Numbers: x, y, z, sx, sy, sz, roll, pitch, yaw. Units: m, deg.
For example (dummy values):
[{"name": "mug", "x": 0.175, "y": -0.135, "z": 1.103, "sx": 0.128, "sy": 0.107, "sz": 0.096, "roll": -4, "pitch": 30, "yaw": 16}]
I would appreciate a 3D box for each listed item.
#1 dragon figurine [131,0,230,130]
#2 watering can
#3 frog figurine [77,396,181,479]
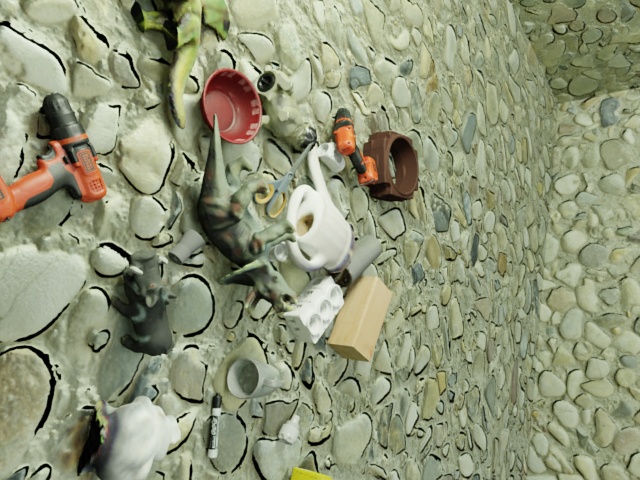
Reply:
[{"name": "dragon figurine", "x": -0.250, "y": -0.445, "z": 1.033, "sx": 0.246, "sy": 0.122, "sz": 0.404, "roll": -35, "pitch": 126, "yaw": -54}, {"name": "watering can", "x": 0.004, "y": -0.065, "z": 1.284, "sx": 0.221, "sy": 0.103, "sz": 0.356, "roll": 44, "pitch": 44, "yaw": -40}, {"name": "frog figurine", "x": -0.299, "y": 0.335, "z": 0.859, "sx": 0.158, "sy": 0.121, "sz": 0.140, "roll": 20, "pitch": 51, "yaw": -36}]
